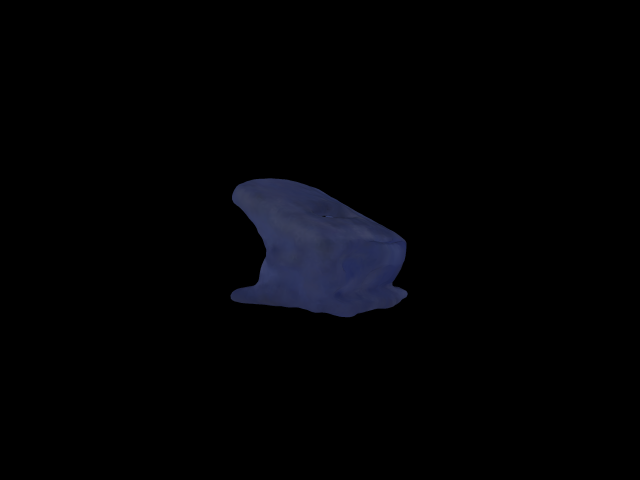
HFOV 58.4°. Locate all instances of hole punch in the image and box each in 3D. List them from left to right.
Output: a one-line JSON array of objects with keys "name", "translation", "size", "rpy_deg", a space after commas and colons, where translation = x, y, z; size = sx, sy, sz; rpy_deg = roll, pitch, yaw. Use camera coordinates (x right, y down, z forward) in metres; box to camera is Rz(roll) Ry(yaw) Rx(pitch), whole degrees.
[{"name": "hole punch", "translation": [0.004, 0.001, 0.400], "size": [0.100, 0.091, 0.109], "rpy_deg": [1, 2, 35]}]
